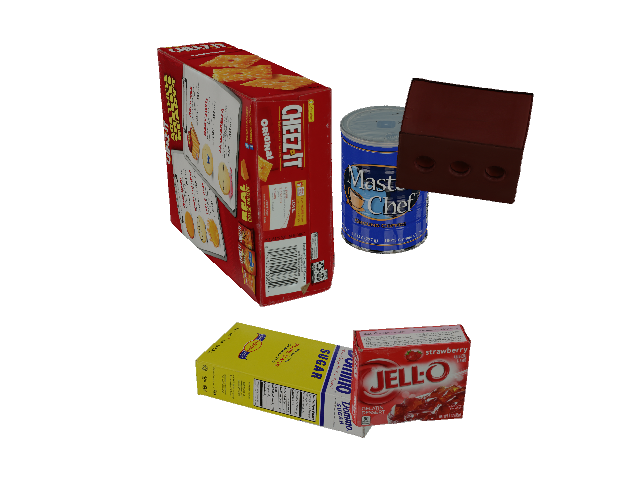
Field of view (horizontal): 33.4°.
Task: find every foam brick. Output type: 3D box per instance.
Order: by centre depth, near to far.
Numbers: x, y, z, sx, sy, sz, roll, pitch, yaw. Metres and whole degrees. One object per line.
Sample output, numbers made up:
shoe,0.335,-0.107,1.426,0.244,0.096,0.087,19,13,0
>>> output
foam brick,0.090,-0.063,0.673,0.078,0.051,0.053,8,-39,8

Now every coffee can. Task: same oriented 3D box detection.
coffee can,0.074,-0.070,1.221,0.103,0.140,0.103,-1,29,0

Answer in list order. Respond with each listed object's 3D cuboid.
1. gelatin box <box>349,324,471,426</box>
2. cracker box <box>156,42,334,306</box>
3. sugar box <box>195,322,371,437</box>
gelatin box,0.068,0.105,0.829,0.089,0.073,0.030,-3,28,-8
cracker box,-0.064,-0.064,0.872,0.072,0.164,0.214,-11,23,-24
sugar box,-0.023,0.131,1.032,0.176,0.048,0.093,8,24,21
